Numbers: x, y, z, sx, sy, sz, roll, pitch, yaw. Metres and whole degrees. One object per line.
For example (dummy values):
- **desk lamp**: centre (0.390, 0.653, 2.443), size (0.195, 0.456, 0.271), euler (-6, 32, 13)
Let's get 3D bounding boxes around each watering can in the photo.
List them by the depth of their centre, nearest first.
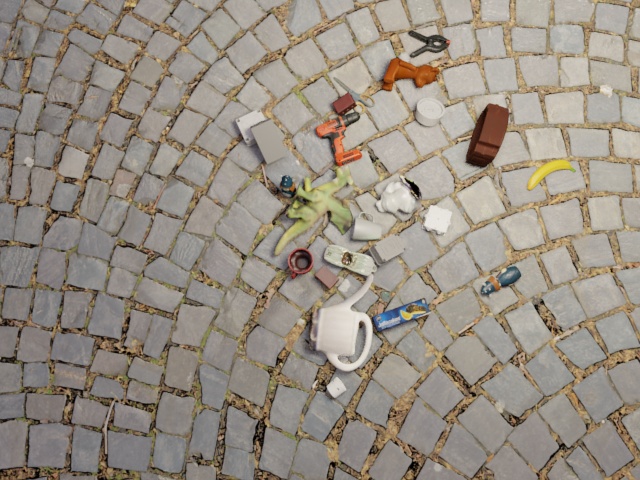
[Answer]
- **watering can**: centre (0.077, 0.283, 1.820), size (0.224, 0.103, 0.349), euler (7, 85, 6)

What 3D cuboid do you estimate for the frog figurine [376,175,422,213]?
- **frog figurine**: centre (0.295, -0.151, 1.922), size (0.138, 0.124, 0.157), euler (48, 122, 3)

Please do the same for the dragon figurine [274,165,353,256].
- **dragon figurine**: centre (0.006, -0.097, 1.923), size (0.243, 0.122, 0.411), euler (21, 89, 0)
